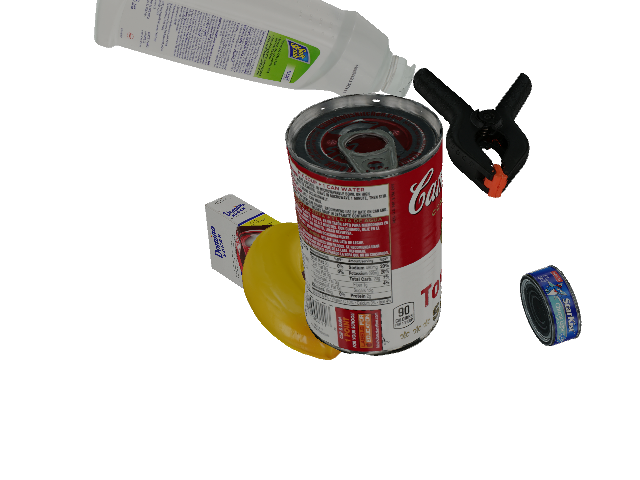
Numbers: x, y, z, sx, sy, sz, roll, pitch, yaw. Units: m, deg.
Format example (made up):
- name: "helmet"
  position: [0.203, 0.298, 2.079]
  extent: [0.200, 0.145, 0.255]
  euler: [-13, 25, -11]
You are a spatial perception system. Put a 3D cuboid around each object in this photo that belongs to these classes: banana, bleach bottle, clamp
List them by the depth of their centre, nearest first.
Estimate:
- name: "banana"
  position: [-0.016, 0.023, 0.676]
  extent: [0.069, 0.037, 0.197]
  euler: [0, 19, 4]
- name: "bleach bottle"
  position: [-0.049, -0.163, 0.850]
  extent: [0.250, 0.068, 0.103]
  euler: [18, -29, -6]
- name: "clamp"
  position: [0.148, -0.112, 1.034]
  extent: [0.120, 0.039, 0.171]
  euler: [4, 44, 4]

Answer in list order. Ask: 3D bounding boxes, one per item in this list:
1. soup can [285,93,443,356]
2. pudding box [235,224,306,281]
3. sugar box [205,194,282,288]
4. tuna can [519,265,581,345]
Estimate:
- name: "soup can"
  position: [0.022, -0.006, 0.487]
  extent: [0.068, 0.102, 0.068]
  euler: [-3, 36, 2]
- name: "pudding box"
  position: [-0.015, 0.017, 0.950]
  extent: [0.113, 0.039, 0.090]
  euler: [-1, 26, -13]
- name: "sugar box"
  position: [-0.058, 0.022, 1.195]
  extent: [0.048, 0.093, 0.176]
  euler: [-26, 41, -31]
- name: "tuna can"
  position: [0.254, 0.073, 1.184]
  extent: [0.033, 0.086, 0.086]
  euler: [-17, 3, -9]
